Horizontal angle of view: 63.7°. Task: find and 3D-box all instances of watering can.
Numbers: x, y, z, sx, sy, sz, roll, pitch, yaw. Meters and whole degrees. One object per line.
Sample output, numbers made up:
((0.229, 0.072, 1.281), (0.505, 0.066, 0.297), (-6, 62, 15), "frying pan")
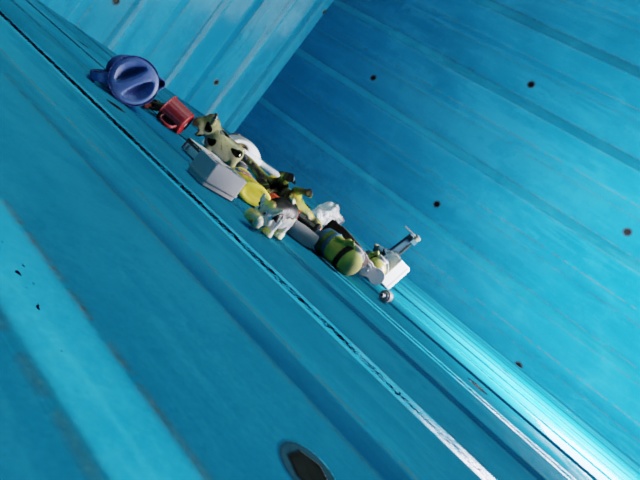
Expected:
((-0.301, -0.363, 2.234), (0.344, 0.104, 0.227), (34, 5, -28), "watering can")

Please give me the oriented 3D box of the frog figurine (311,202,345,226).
((0.006, -0.103, 2.051), (0.137, 0.124, 0.158), (-3, -16, 42), "frog figurine")

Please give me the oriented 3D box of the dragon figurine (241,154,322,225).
((-0.139, -0.158, 1.799), (0.413, 0.123, 0.239), (41, -11, 12), "dragon figurine")
